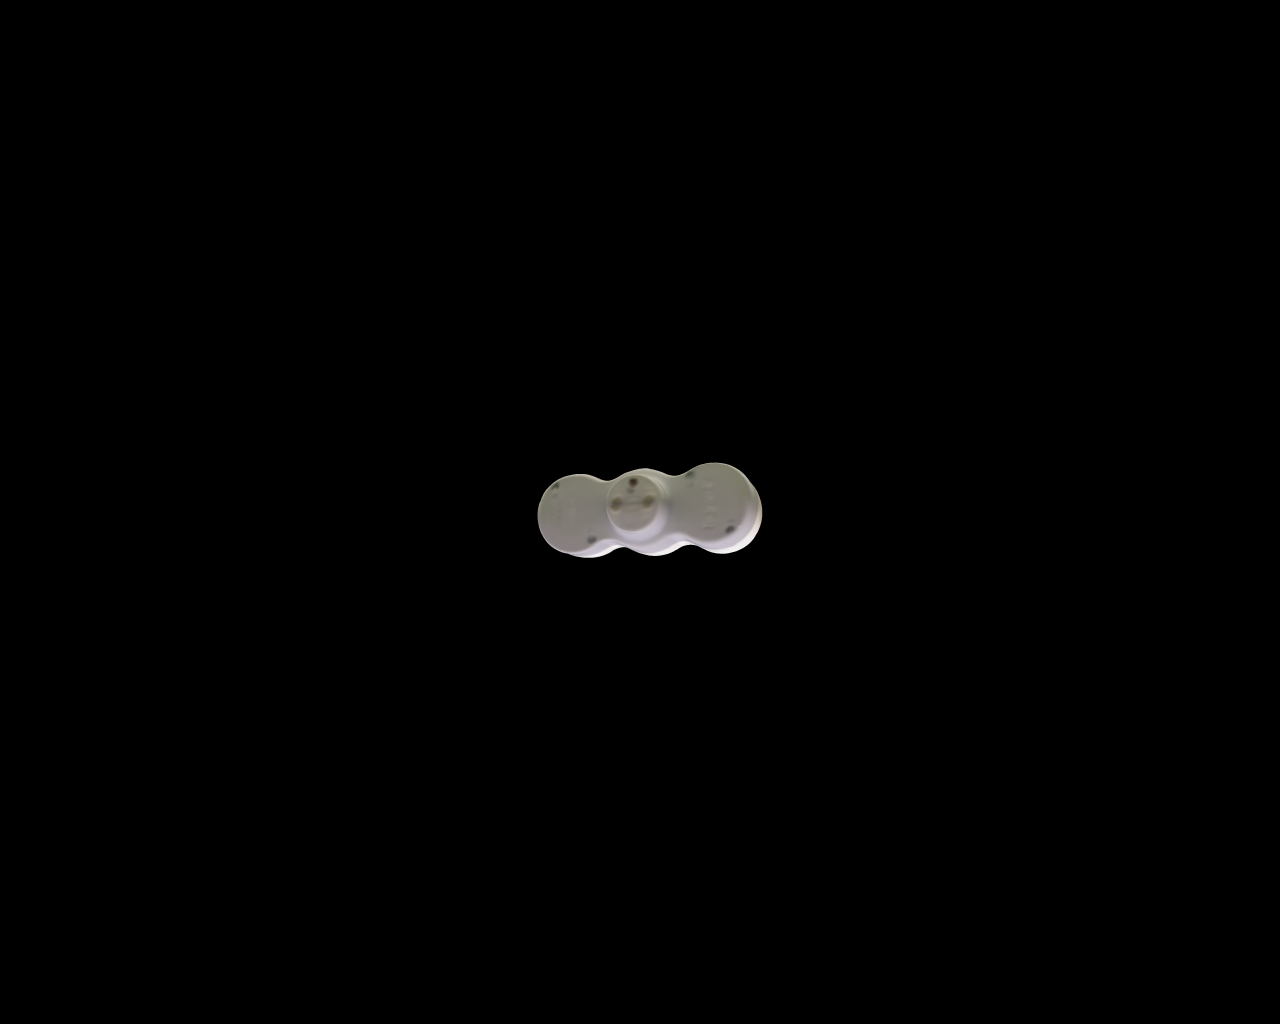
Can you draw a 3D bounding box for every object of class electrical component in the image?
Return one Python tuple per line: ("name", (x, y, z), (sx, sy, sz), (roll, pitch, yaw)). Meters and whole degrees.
("electrical component", (0.001, -0.003, 0.650), (0.138, 0.052, 0.073), (-3, -11, 16))
